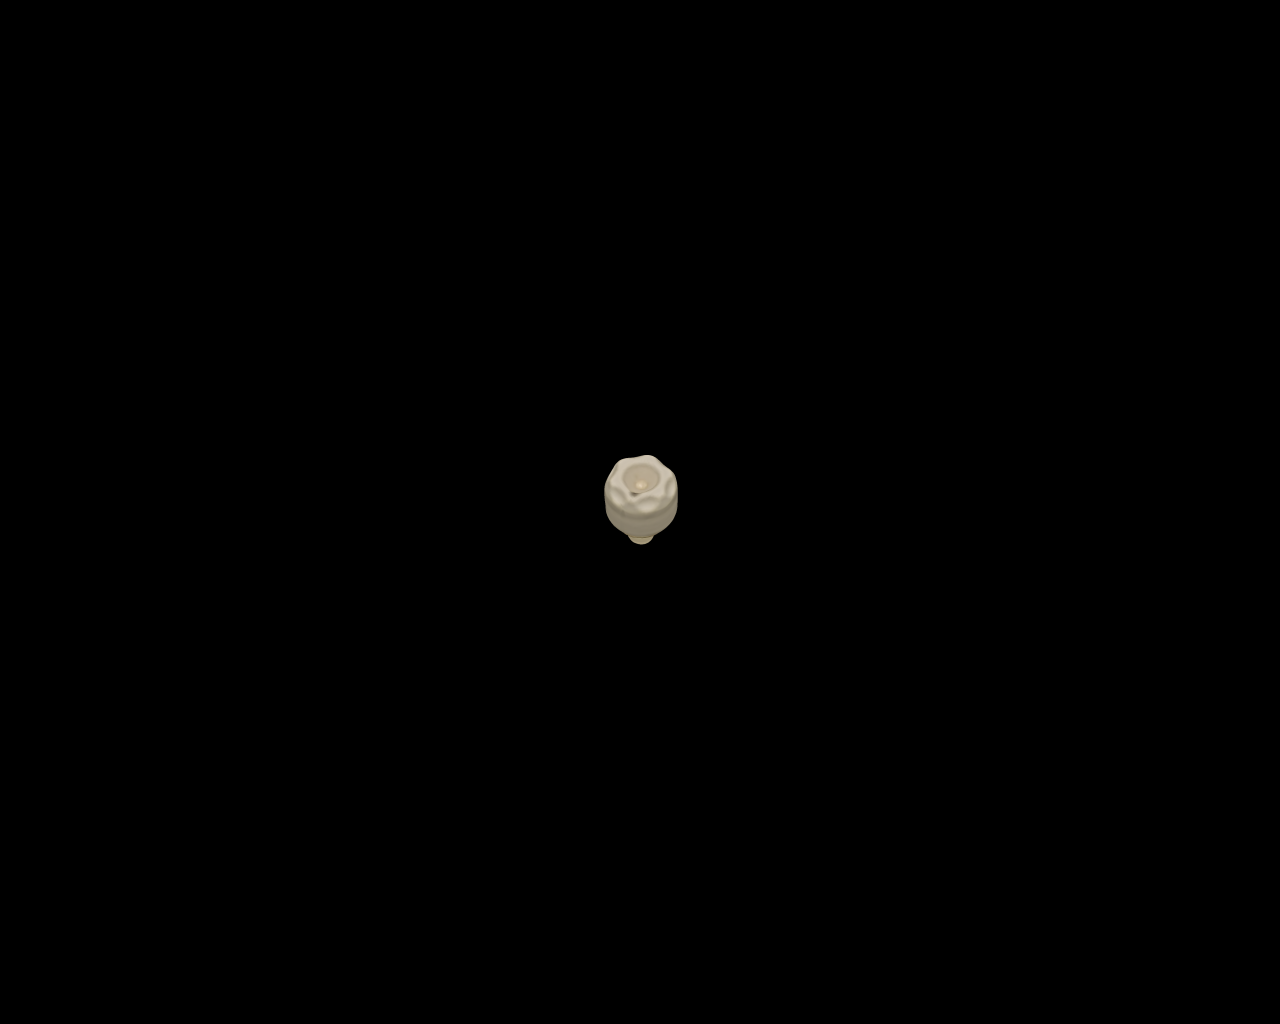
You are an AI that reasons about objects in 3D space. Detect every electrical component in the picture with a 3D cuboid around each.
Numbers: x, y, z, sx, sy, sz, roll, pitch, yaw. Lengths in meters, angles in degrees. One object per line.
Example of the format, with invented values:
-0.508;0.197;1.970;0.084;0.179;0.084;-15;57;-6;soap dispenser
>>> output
0.001;-0.003;0.650;0.043;0.043;0.062;0;-37;0;electrical component
